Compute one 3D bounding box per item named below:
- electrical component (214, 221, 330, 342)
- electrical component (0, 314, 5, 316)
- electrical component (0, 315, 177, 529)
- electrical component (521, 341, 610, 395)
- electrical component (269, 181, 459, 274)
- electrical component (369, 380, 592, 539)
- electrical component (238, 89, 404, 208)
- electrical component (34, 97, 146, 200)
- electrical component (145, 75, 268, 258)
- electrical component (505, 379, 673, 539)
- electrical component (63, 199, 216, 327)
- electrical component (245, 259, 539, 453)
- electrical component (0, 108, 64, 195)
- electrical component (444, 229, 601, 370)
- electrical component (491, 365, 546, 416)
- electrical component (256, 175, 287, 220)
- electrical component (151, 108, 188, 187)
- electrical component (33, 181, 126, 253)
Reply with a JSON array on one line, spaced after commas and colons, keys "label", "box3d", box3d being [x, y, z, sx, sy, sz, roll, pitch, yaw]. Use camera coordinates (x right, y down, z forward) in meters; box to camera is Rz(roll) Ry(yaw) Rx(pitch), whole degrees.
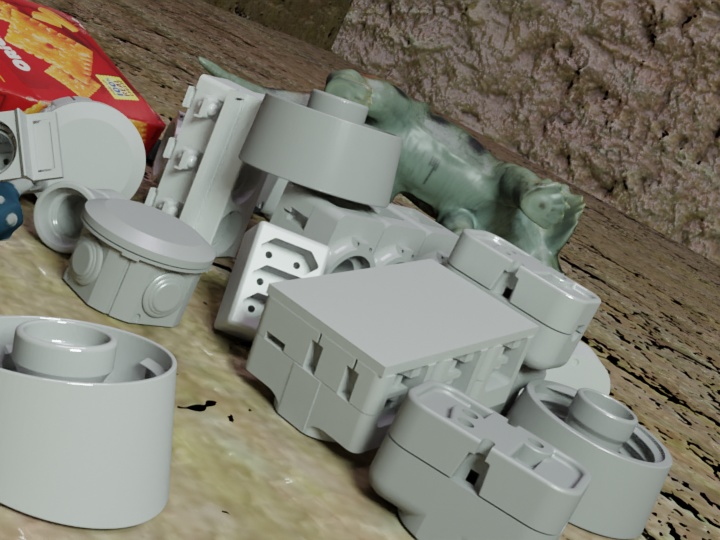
[{"label": "electrical component", "box3d": [-0.060, 0.014, 0.671, 0.047, 0.065, 0.077, 21, -15, -17]}, {"label": "electrical component", "box3d": [-0.191, 0.014, 0.461, 0.077, 0.043, 0.079, 36, 16, 37]}, {"label": "electrical component", "box3d": [-0.122, 0.056, 0.434, 0.099, 0.064, 0.099, 11, 10, -2]}, {"label": "electrical component", "box3d": [0.122, 0.070, 0.798, 0.138, 0.052, 0.073, 24, 13, -8]}, {"label": "electrical component", "box3d": [0.000, 0.000, 0.761, 0.062, 0.089, 0.150, 35, 16, 34]}, {"label": "electrical component", "box3d": [0.056, 0.105, 0.529, 0.095, 0.059, 0.054, 30, 14, 18]}, {"label": "electrical component", "box3d": [-0.022, -0.088, 0.732, 0.108, 0.060, 0.108, 18, 9, -3]}, {"label": "electrical component", "box3d": [-0.192, -0.079, 0.739, 0.080, 0.080, 0.051, 18, 9, -28]}, {"label": "electrical component", "box3d": [-0.106, -0.076, 0.791, 0.063, 0.121, 0.079, 28, 13, 20]}, {"label": "electrical component", "box3d": [0.140, 0.108, 0.664, 0.108, 0.060, 0.108, 24, 14, -6]}, {"label": "electrical component", "box3d": [-0.130, -0.006, 0.630, 0.080, 0.051, 0.080, 24, 13, -6]}, {"label": "electrical component", "box3d": [0.020, 0.047, 0.621, 0.089, 0.061, 0.150, 34, 26, 32]}, {"label": "electrical component", "box3d": [-0.224, -0.070, 0.668, 0.081, 0.042, 0.064, -7, -7, -3]}, {"label": "electrical component", "box3d": [0.098, 0.022, 0.696, 0.095, 0.059, 0.054, 33, 15, 26]}, {"label": "electrical component", "box3d": [0.068, 0.065, 0.721, 0.089, 0.050, 0.056, 33, 16, 29]}, {"label": "electrical component", "box3d": [-0.070, -0.093, 1.013, 0.057, 0.078, 0.113, 21, 14, -31]}, {"label": "electrical component", "box3d": [-0.129, -0.086, 0.853, 0.056, 0.089, 0.050, 20, 14, -21]}, {"label": "electrical component", "box3d": [-0.173, -0.034, 0.686, 0.044, 0.044, 0.065, 27, 9, 8]}]
